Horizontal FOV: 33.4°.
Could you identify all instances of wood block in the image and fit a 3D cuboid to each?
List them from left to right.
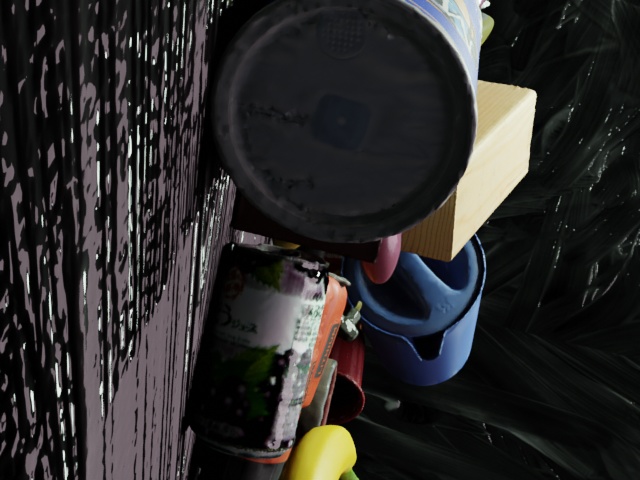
[{"bbox_3d":[0.116,-0.071,0.957,0.205,0.091,0.090,-41,138,-52],"label":"wood block"}]

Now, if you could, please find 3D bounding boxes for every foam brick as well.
[{"bbox_3d":[0.000,-0.025,0.559,0.051,0.078,0.053,-65,167,-78],"label":"foam brick"}]

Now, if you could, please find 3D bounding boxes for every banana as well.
[{"bbox_3d":[0.000,0.169,0.713,0.069,0.037,0.197,64,17,-4],"label":"banana"}]

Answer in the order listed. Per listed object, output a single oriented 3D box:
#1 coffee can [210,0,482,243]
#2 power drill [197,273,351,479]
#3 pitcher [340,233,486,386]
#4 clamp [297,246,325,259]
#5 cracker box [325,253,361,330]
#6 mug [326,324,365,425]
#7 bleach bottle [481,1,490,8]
[{"bbox_3d":[0.018,-0.074,0.465,0.140,0.103,0.103,-70,172,-63],"label":"coffee can"},{"bbox_3d":[-0.030,0.094,0.682,0.187,0.057,0.184,-60,169,-82],"label":"power drill"},{"bbox_3d":[0.098,0.058,1.084,0.149,0.145,0.243,-54,161,-14],"label":"pitcher"},{"bbox_3d":[-0.006,0.001,0.890,0.120,0.039,0.172,-80,-178,-47],"label":"clamp"},{"bbox_3d":[0.022,0.038,1.182,0.164,0.072,0.214,-69,170,-66],"label":"cracker box"},{"bbox_3d":[-0.005,0.132,1.074,0.117,0.093,0.081,-41,-154,37],"label":"mug"},{"bbox_3d":[0.116,-0.309,0.857,0.102,0.068,0.251,-71,156,-61],"label":"bleach bottle"}]
